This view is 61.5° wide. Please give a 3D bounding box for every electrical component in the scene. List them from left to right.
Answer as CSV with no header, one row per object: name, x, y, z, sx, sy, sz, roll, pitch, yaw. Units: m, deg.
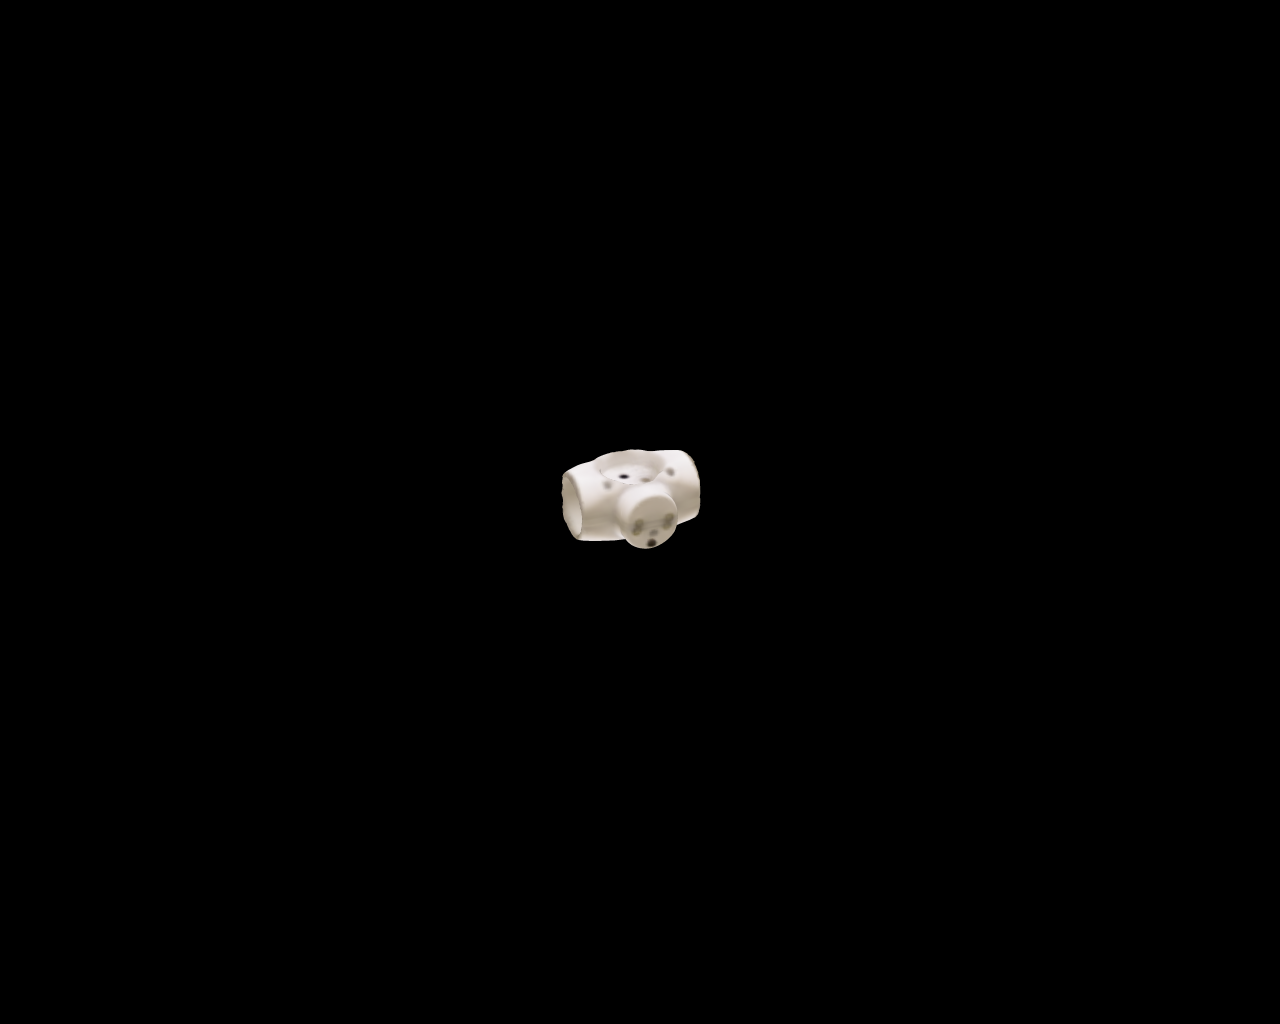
electrical component,0.001,-0.003,0.650,0.077,0.044,0.079,-11,32,-18
